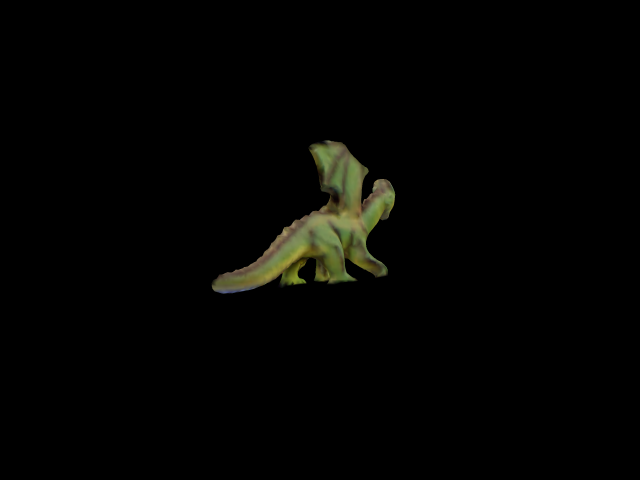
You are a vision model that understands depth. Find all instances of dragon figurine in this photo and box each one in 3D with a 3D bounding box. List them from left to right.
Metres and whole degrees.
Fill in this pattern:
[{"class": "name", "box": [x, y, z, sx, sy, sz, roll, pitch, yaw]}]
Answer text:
[{"class": "dragon figurine", "box": [0.003, -0.043, 0.850, 0.122, 0.243, 0.411, -2, -1, 43]}]
